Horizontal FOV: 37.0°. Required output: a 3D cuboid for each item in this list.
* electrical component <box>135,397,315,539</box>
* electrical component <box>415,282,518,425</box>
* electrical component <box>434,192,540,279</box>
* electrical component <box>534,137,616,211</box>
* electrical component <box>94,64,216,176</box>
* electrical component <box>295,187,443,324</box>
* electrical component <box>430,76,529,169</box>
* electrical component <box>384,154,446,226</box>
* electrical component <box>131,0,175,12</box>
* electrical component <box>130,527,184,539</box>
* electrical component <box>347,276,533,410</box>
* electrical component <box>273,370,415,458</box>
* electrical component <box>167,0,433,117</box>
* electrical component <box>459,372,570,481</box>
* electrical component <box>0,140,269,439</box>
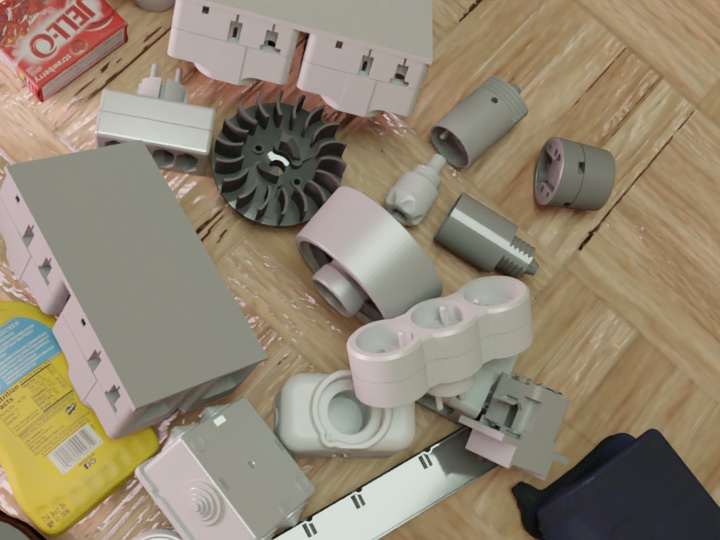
[{"bbox_3d":[-0.087,0.141,0.719,0.099,0.048,0.100,52,27,6],"label":"electrical component"},{"bbox_3d":[0.081,0.065,0.800,0.056,0.050,0.089,28,71,-2],"label":"electrical component"},{"bbox_3d":[0.103,-0.021,0.834,0.081,0.043,0.043,32,70,-1],"label":"electrical component"},{"bbox_3d":[0.172,-0.075,0.859,0.047,0.055,0.055,9,72,-13],"label":"electrical component"},{"bbox_3d":[-0.151,-0.120,0.808,0.083,0.047,0.075,9,72,-9],"label":"electrical component"},{"bbox_3d":[0.000,0.000,0.775,0.060,0.108,0.108,-44,86,-14],"label":"electrical component"},{"bbox_3d":[0.099,-0.122,0.863,0.081,0.043,0.043,-42,86,-19],"label":"electrical component"},{"bbox_3d":[0.047,-0.065,0.840,0.035,0.035,0.061,36,69,0],"label":"electrical component"},{"bbox_3d":[-0.175,-0.236,0.822,0.079,0.077,0.043,1,74,-11],"label":"electrical component"},{"bbox_3d":[-0.134,0.202,0.712,0.078,0.057,0.058,-23,80,-17],"label":"electrical component"},{"bbox_3d":[0.059,0.062,0.741,0.138,0.052,0.073,-21,119,-23],"label":"electrical component"},{"bbox_3d":[-0.011,0.103,0.765,0.095,0.059,0.053,2,73,-11],"label":"electrical component"},{"bbox_3d":[-0.043,-0.183,0.817,0.186,0.060,0.105,13,39,-7],"label":"electrical component"},{"bbox_3d":[0.115,0.109,0.761,0.081,0.042,0.063,26,86,-43],"label":"electrical component"},{"bbox_3d":[-0.161,0.011,0.734,0.105,0.060,0.186,-19,70,-41],"label":"electrical component"}]
